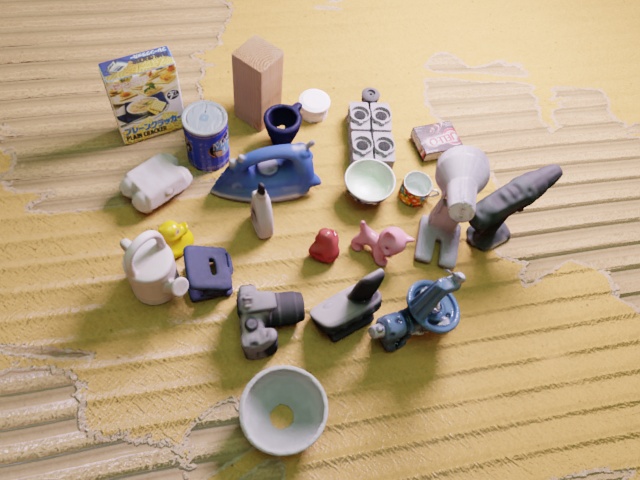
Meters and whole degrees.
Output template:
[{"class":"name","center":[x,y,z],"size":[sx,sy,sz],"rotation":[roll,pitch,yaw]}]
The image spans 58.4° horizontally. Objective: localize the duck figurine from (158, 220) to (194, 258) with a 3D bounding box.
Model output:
[{"class":"duck figurine","center":[-0.328,-0.008,1.239],"size":[0.105,0.086,0.077],"rotation":[-18,64,-16]}]

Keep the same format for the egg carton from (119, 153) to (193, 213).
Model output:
[{"class":"egg carton","center":[-0.374,-0.131,1.311],"size":[0.107,0.069,0.150],"rotation":[42,65,16]}]

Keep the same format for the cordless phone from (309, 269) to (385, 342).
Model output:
[{"class":"cordless phone","center":[0.059,0.119,1.155],"size":[0.148,0.185,0.094],"rotation":[-30,68,-21]}]

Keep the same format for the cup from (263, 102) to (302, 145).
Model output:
[{"class":"cup","center":[-0.086,-0.280,1.412],"size":[0.091,0.095,0.118],"rotation":[34,63,13]}]

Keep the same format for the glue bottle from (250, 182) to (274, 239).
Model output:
[{"class":"glue bottle","center":[-0.128,-0.074,1.248],"size":[0.037,0.173,0.078],"rotation":[-20,65,-16]}]

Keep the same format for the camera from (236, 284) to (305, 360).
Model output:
[{"class":"camera","center":[-0.098,0.155,1.165],"size":[0.137,0.101,0.143],"rotation":[-6,62,-10]}]

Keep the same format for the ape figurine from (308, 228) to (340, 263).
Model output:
[{"class":"ape figurine","center":[0.012,0.005,1.266],"size":[0.078,0.092,0.076],"rotation":[-22,66,-17]}]

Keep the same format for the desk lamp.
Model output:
[{"class":"desk lamp","center":[0.297,-0.074,1.272],"size":[0.118,0.213,0.203],"rotation":[14,60,2]}]

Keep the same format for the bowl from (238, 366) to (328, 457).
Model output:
[{"class":"bowl","center":[-0.070,0.328,1.087],"size":[0.167,0.075,0.167],"rotation":[3,61,-5]}]

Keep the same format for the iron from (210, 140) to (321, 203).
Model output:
[{"class":"iron","center":[-0.127,-0.167,1.318],"size":[0.258,0.141,0.118],"rotation":[-11,63,-12]}]

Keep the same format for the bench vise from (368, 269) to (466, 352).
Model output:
[{"class":"bench vise","center":[0.206,0.147,1.136],"size":[0.208,0.220,0.121],"rotation":[-38,71,-23]}]

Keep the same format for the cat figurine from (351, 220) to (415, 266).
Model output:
[{"class":"cat figurine","center":[0.139,-0.003,1.270],"size":[0.127,0.118,0.067],"rotation":[30,62,11]}]

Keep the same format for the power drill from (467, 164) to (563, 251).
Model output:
[{"class":"power drill","center":[0.416,-0.067,1.285],"size":[0.230,0.208,0.075],"rotation":[-26,67,-19]}]

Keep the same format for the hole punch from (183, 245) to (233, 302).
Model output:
[{"class":"hole punch","center":[-0.234,0.063,1.207],"size":[0.101,0.091,0.108],"rotation":[-10,63,-11]}]

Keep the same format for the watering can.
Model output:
[{"class":"watering can","center":[-0.333,0.050,1.144],"size":[0.172,0.194,0.101],"rotation":[17,61,4]}]
